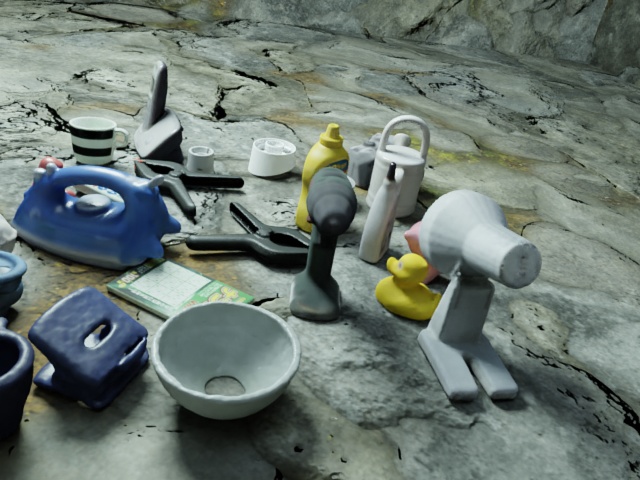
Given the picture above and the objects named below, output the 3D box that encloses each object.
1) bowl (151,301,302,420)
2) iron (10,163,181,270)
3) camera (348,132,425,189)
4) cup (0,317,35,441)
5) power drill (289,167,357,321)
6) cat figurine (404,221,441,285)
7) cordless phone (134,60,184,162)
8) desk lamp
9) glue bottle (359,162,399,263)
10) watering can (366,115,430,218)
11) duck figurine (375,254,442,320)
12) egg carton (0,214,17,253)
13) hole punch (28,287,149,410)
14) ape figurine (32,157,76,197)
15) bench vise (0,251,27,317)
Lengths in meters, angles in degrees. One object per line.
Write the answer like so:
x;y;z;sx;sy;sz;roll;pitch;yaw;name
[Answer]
-0.107;0.147;0.653;0.167;0.075;0.167;8;30;-4;bowl
-0.345;-0.053;0.855;0.258;0.141;0.118;10;30;1;iron
0.148;-0.166;1.236;0.143;0.101;0.136;-21;42;-41;camera
-0.329;0.143;0.572;0.092;0.095;0.117;0;31;-16;cup
0.007;0.003;0.799;0.075;0.208;0.229;7;30;-4;power drill
0.192;0.014;0.927;0.128;0.118;0.067;9;30;-1;cat figurine
-0.329;-0.262;1.172;0.094;0.185;0.147;-7;34;-27;cordless phone
0.205;0.063;0.752;0.118;0.213;0.203;1;31;-15;desk lamp
0.106;-0.050;0.954;0.037;0.173;0.078;21;32;18;glue bottle
0.155;-0.155;1.126;0.101;0.194;0.172;0;31;-16;watering can
0.138;0.064;0.857;0.104;0.086;0.078;25;33;25;duck figurine
-0.509;-0.003;0.792;0.150;0.069;0.107;16;31;10;egg carton
-0.254;0.117;0.644;0.101;0.091;0.109;16;31;11;hole punch
-0.439;-0.092;0.943;0.076;0.092;0.077;-7;34;-27;ape figurine
-0.392;0.035;0.613;0.122;0.220;0.207;2;31;-14;bench vise
